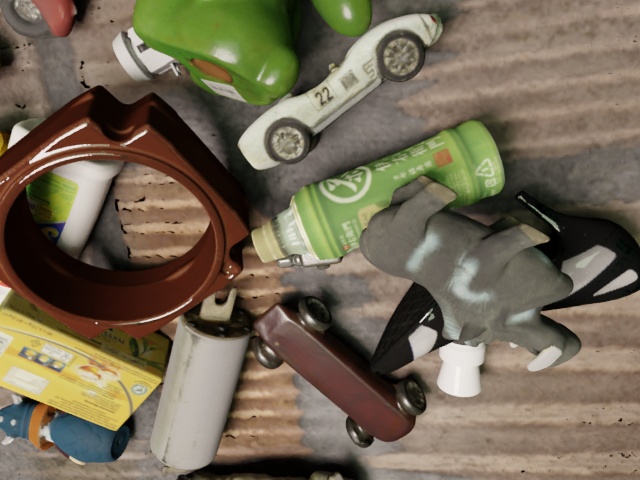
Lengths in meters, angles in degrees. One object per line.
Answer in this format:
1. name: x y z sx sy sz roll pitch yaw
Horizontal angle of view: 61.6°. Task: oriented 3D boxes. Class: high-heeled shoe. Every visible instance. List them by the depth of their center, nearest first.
1. high-heeled shoe: 0.172 0.067 0.502 0.145 0.086 0.248 38 106 -7

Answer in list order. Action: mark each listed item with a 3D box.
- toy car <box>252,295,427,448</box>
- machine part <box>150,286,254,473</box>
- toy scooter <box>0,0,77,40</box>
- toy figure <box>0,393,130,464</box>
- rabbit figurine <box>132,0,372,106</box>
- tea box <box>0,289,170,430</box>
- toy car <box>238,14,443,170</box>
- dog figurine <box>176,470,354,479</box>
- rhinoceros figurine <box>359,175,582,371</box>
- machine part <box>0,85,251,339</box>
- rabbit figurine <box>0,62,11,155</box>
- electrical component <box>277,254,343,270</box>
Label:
1. toy car: 0.020 0.135 0.560 0.202 0.053 0.089 42 118 -9
2. machine part: -0.128 0.156 0.576 0.079 0.079 0.243 17 108 3
3. toy scooter: -0.230 -0.276 0.462 0.135 0.075 0.183 -10 108 11
4. toy figure: -0.304 0.222 0.633 0.155 0.064 0.057 10 145 11
5. rabbit figurine: -0.043 -0.204 0.423 0.159 0.121 0.170 21 86 35
6. tea box: -0.258 0.118 0.561 0.169 0.068 0.098 35 111 -26
7. toy car: 0.017 -0.129 0.468 0.202 0.073 0.056 -35 100 17
8. dog figurine: -0.059 0.304 0.616 0.191 0.172 0.121 -2 70 44
9. rhinoceros figurine: 0.122 0.029 0.416 0.190 0.073 0.112 32 99 -6
10. machine part: -0.180 -0.015 0.483 0.201 0.087 0.200 -33 126 9
11. rabbit figurine: -0.382 -0.114 0.513 0.162 0.122 0.173 18 89 -20
12. electrical component: -0.001 -0.002 0.537 0.094 0.021 0.063 -9 105 10
